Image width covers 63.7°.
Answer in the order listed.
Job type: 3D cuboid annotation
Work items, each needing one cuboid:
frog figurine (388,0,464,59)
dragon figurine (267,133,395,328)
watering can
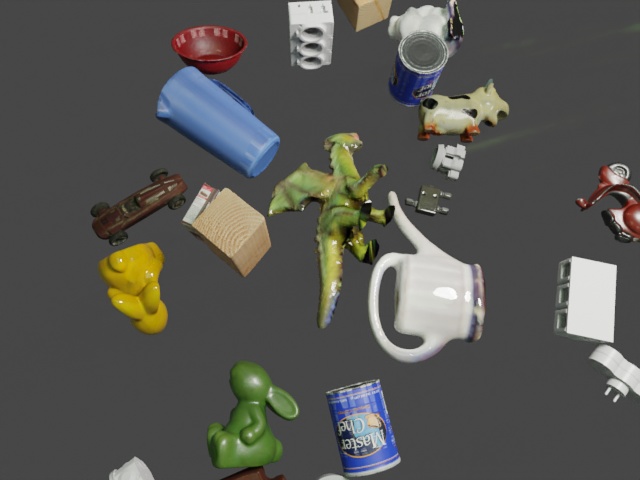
[{"bbox_3d":[0.238,-0.467,1.171,0.159,0.122,0.138,-6,82,33],"label":"frog figurine"},{"bbox_3d":[0.003,-0.052,1.028,0.244,0.120,0.416,18,70,31],"label":"dragon figurine"},{"bbox_3d":[0.210,0.067,1.002,0.224,0.102,0.354,8,66,3],"label":"watering can"}]
